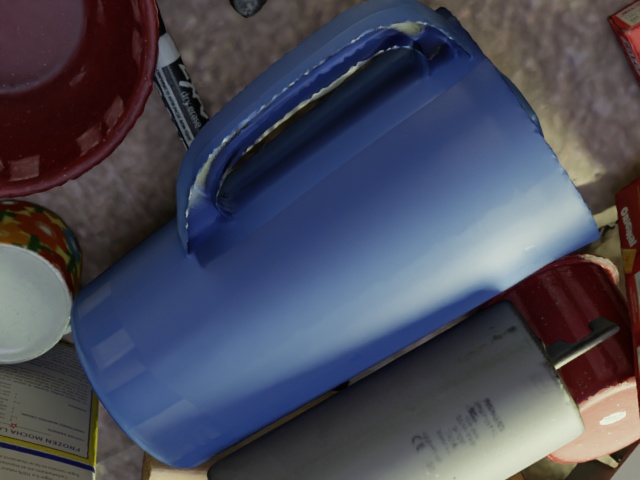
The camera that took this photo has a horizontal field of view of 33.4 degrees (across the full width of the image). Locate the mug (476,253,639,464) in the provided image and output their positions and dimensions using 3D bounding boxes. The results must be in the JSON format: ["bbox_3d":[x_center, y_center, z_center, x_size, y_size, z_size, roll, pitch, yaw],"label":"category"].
[{"bbox_3d":[0.146,0.073,0.594,0.093,0.081,0.117,-32,141,10],"label":"mug"}]

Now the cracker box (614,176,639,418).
[{"bbox_3d":[0.259,0.064,0.560,0.213,0.164,0.072,28,134,-21],"label":"cracker box"}]

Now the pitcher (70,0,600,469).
[{"bbox_3d":[-0.003,0.001,0.518,0.243,0.145,0.149,-34,91,8],"label":"pitcher"}]

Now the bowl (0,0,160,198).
[{"bbox_3d":[-0.156,-0.103,0.498,0.162,0.055,0.162,-3,116,-6],"label":"bowl"}]

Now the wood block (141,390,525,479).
[{"bbox_3d":[0.001,0.146,0.619,0.206,0.090,0.091,5,115,-10],"label":"wood block"}]

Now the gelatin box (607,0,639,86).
[{"bbox_3d":[0.206,-0.105,0.556,0.089,0.030,0.073,-31,115,7],"label":"gelatin box"}]

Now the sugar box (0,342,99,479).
[{"bbox_3d":[-0.159,0.105,0.530,0.093,0.176,0.048,18,112,-15],"label":"sugar box"}]

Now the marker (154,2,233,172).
[{"bbox_3d":[-0.072,-0.074,0.543,0.020,0.020,0.121,-21,116,3],"label":"marker"}]
